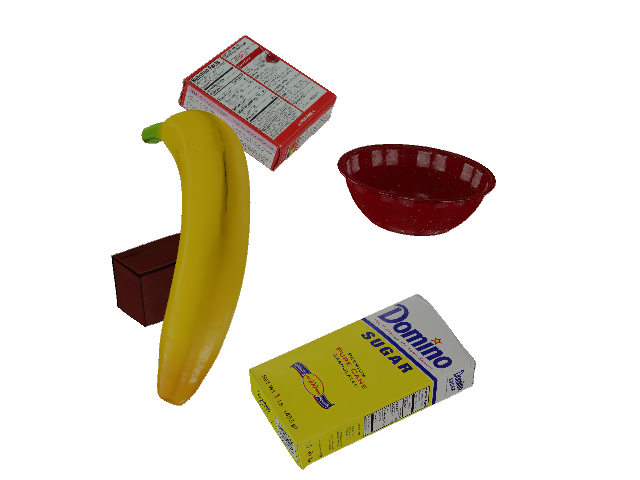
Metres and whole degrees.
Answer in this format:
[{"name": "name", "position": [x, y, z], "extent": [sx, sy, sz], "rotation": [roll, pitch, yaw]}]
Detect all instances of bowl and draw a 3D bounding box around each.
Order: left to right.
[{"name": "bowl", "position": [0.096, -0.047, 1.092], "extent": [0.162, 0.055, 0.162], "rotation": [4, 23, -2]}]

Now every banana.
[{"name": "banana", "position": [-0.064, -0.008, 0.573], "extent": [0.037, 0.198, 0.070], "rotation": [20, -49, -29]}]

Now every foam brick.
[{"name": "foam brick", "position": [-0.136, 0.032, 0.939], "extent": [0.078, 0.051, 0.053], "rotation": [-20, 29, -33]}]

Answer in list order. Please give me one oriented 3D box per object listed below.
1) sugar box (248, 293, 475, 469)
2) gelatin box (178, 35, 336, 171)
[{"name": "sugar box", "position": [0.037, 0.119, 0.929], "extent": [0.176, 0.048, 0.093], "rotation": [-25, 51, -16]}, {"name": "gelatin box", "position": [-0.045, -0.100, 0.769], "extent": [0.089, 0.030, 0.073], "rotation": [35, 51, 11]}]
